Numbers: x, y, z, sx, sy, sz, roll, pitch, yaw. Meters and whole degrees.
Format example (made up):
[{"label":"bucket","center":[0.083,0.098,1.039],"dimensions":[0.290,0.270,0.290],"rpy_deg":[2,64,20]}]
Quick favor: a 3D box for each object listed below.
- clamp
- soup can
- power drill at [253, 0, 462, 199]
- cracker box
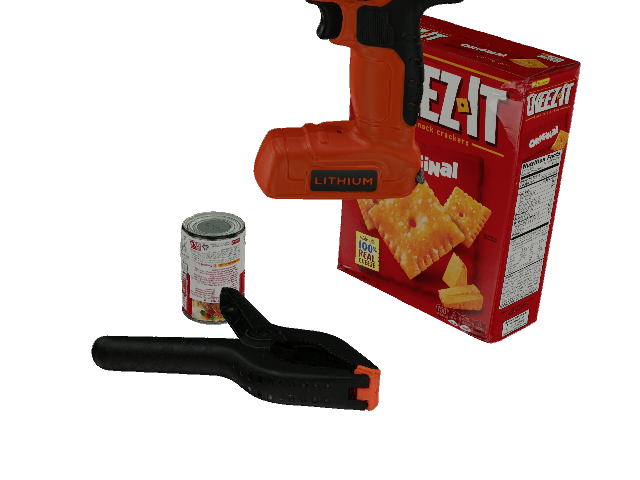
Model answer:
[{"label":"clamp","center":[-0.043,0.082,0.813],"dimensions":[0.210,0.036,0.164],"rpy_deg":[11,20,25]},{"label":"soup can","center":[-0.114,0.028,1.130],"dimensions":[0.068,0.102,0.068],"rpy_deg":[2,24,-1]},{"label":"power drill","center":[0.004,-0.114,0.629],"dimensions":[0.184,0.188,0.057],"rpy_deg":[1,37,-9]},{"label":"cracker box","center":[0.096,-0.049,0.817],"dimensions":[0.071,0.214,0.164],"rpy_deg":[-22,36,-40]}]
